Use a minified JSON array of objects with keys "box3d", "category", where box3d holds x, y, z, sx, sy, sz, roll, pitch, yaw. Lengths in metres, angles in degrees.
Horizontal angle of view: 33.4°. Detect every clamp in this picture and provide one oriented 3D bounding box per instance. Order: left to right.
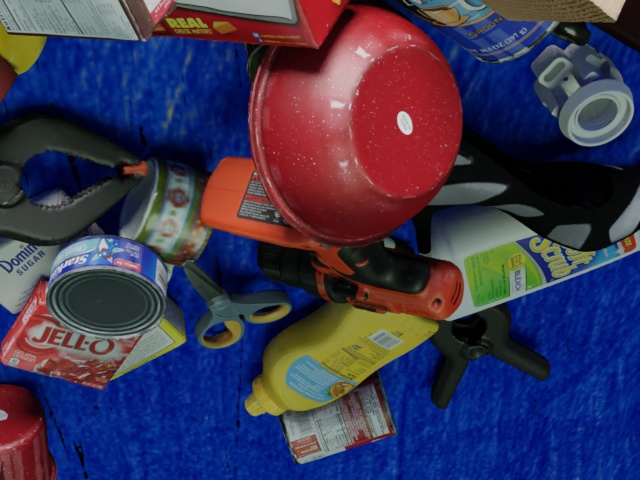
[{"box3d":[-0.226,-0.028,0.743,0.209,0.036,0.164,-1,97,-22],"category":"clamp"},{"box3d":[0.157,0.095,1.009,0.120,0.039,0.171,-15,135,-1],"category":"clamp"}]

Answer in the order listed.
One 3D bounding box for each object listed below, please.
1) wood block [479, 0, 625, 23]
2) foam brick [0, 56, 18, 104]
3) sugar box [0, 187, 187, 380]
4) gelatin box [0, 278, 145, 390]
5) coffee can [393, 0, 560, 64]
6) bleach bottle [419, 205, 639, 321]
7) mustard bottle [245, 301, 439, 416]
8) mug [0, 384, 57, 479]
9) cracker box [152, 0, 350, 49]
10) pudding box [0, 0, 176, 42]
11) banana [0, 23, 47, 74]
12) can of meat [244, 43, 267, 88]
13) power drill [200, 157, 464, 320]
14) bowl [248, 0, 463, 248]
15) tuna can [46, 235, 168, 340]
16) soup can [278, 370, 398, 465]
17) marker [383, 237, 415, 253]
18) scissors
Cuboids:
[{"box3d":[0.142,-0.232,0.579,0.090,0.090,0.206,26,86,-34],"category":"wood block"},{"box3d":[-0.242,-0.106,0.672,0.051,0.053,0.078,-18,127,38],"category":"foam brick"},{"box3d":[-0.193,0.041,0.856,0.093,0.048,0.176,-27,131,11],"category":"sugar box"},{"box3d":[-0.193,0.076,0.834,0.089,0.030,0.073,21,123,-29],"category":"gelatin box"},{"box3d":[0.081,-0.188,0.668,0.140,0.103,0.103,25,122,-34],"category":"coffee can"},{"box3d":[0.210,-0.014,0.905,0.251,0.068,0.102,-18,133,-1],"category":"bleach bottle"},{"box3d":[0.006,0.103,0.962,0.192,0.058,0.096,-38,137,20],"category":"mustard bottle"},{"box3d":[-0.280,0.189,0.929,0.093,0.117,0.081,1,128,-8],"category":"mug"},{"box3d":[-0.086,-0.208,0.572,0.164,0.072,0.213,10,144,29],"category":"cracker box"},{"box3d":[-0.147,-0.156,0.590,0.114,0.039,0.090,11,144,31],"category":"pudding box"},{"box3d":[-0.206,-0.171,0.650,0.069,0.037,0.198,-11,135,-6],"category":"banana"},{"box3d":[-0.021,-0.117,0.721,0.057,0.084,0.102,-15,135,-2],"category":"can of meat"},{"box3d":[-0.005,0.001,0.785,0.185,0.057,0.187,9,165,33],"category":"power drill"},{"box3d":[0.037,-0.072,0.656,0.161,0.055,0.162,-5,98,-37],"category":"bowl"},{"box3d":[-0.154,0.035,0.775,0.086,0.034,0.086,-1,140,-1],"category":"tuna can"},{"box3d":[0.016,0.169,1.022,0.102,0.068,0.068,-18,135,2],"category":"soup can"},{"box3d":[0.035,-0.005,0.892,0.121,0.020,0.020,27,121,-34],"category":"marker"},{"box3d":[-0.065,0.044,0.868,0.096,0.016,0.202,-18,159,-14],"category":"scissors"}]
